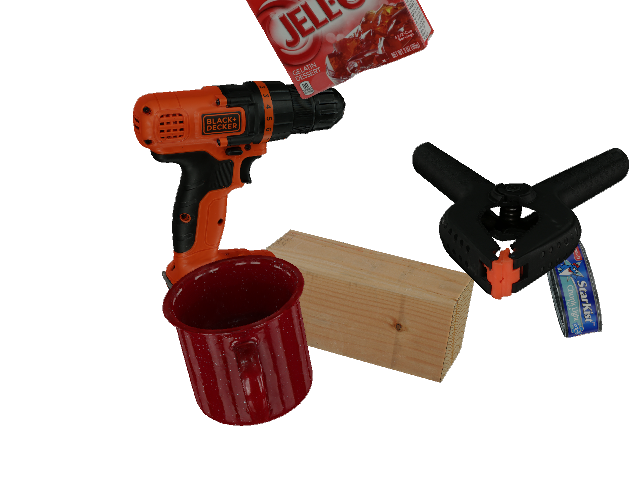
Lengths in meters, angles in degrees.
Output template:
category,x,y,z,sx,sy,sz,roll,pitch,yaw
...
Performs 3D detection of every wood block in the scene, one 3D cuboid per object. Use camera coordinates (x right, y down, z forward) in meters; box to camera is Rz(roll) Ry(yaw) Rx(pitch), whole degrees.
category,x,y,z,sx,sy,sz,roll,pitch,yaw
wood block,0.043,0.065,1.105,0.206,0.091,0.090,14,23,17

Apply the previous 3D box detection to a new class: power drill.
category,x,y,z,sx,sy,sz,roll,pitch,yaw
power drill,-0.067,-0.044,0.919,0.184,0.188,0.057,-7,21,-20

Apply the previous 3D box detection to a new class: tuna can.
category,x,y,z,sx,sy,sz,roll,pitch,yaw
tuna can,0.231,0.045,0.978,0.034,0.086,0.086,-13,-2,7

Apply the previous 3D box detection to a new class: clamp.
category,x,y,z,sx,sy,sz,roll,pitch,yaw
clamp,0.126,-0.024,0.759,0.165,0.036,0.209,5,29,19

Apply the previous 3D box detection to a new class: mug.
category,x,y,z,sx,sy,sz,roll,pitch,yaw
mug,-0.048,0.073,0.697,0.093,0.081,0.117,-14,29,-7

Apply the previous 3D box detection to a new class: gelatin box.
category,x,y,z,sx,sy,sz,roll,pitch,yaw
gelatin box,0.010,-0.133,0.626,0.089,0.073,0.030,-18,24,29
